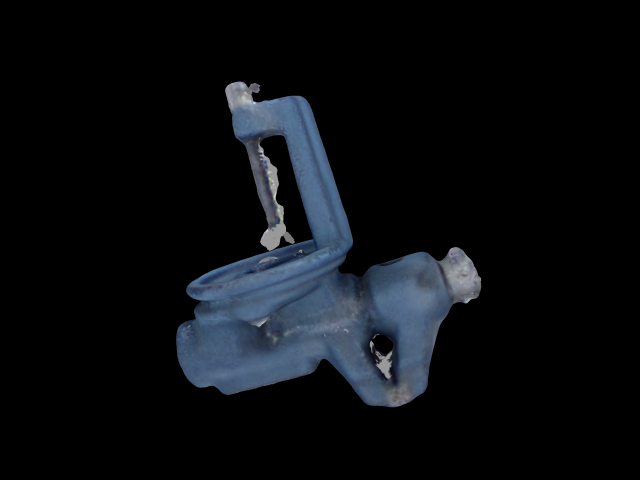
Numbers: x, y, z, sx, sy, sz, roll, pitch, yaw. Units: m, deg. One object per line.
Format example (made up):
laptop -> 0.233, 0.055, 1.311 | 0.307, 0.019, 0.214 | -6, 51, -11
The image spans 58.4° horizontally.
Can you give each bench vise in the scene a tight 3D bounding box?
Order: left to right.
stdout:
bench vise -> 0.001, 0.000, 0.412 | 0.208, 0.220, 0.121 | -2, 8, -13
